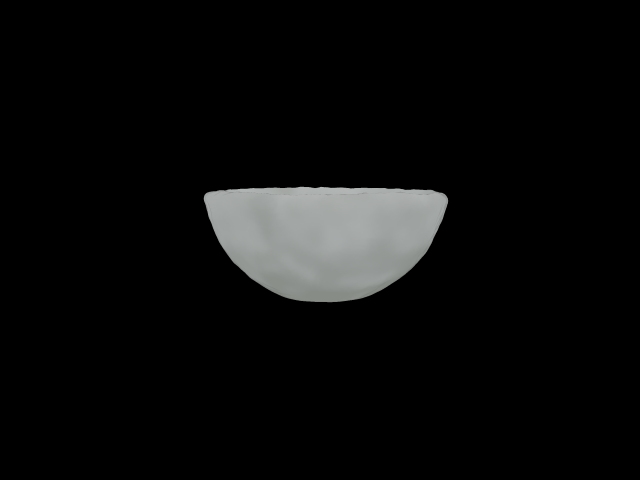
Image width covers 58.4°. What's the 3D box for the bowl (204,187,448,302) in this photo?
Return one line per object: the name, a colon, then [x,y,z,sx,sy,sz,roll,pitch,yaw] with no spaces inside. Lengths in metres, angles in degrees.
bowl: [0.004,0.001,0.400,0.167,0.075,0.167,0,7,0]
